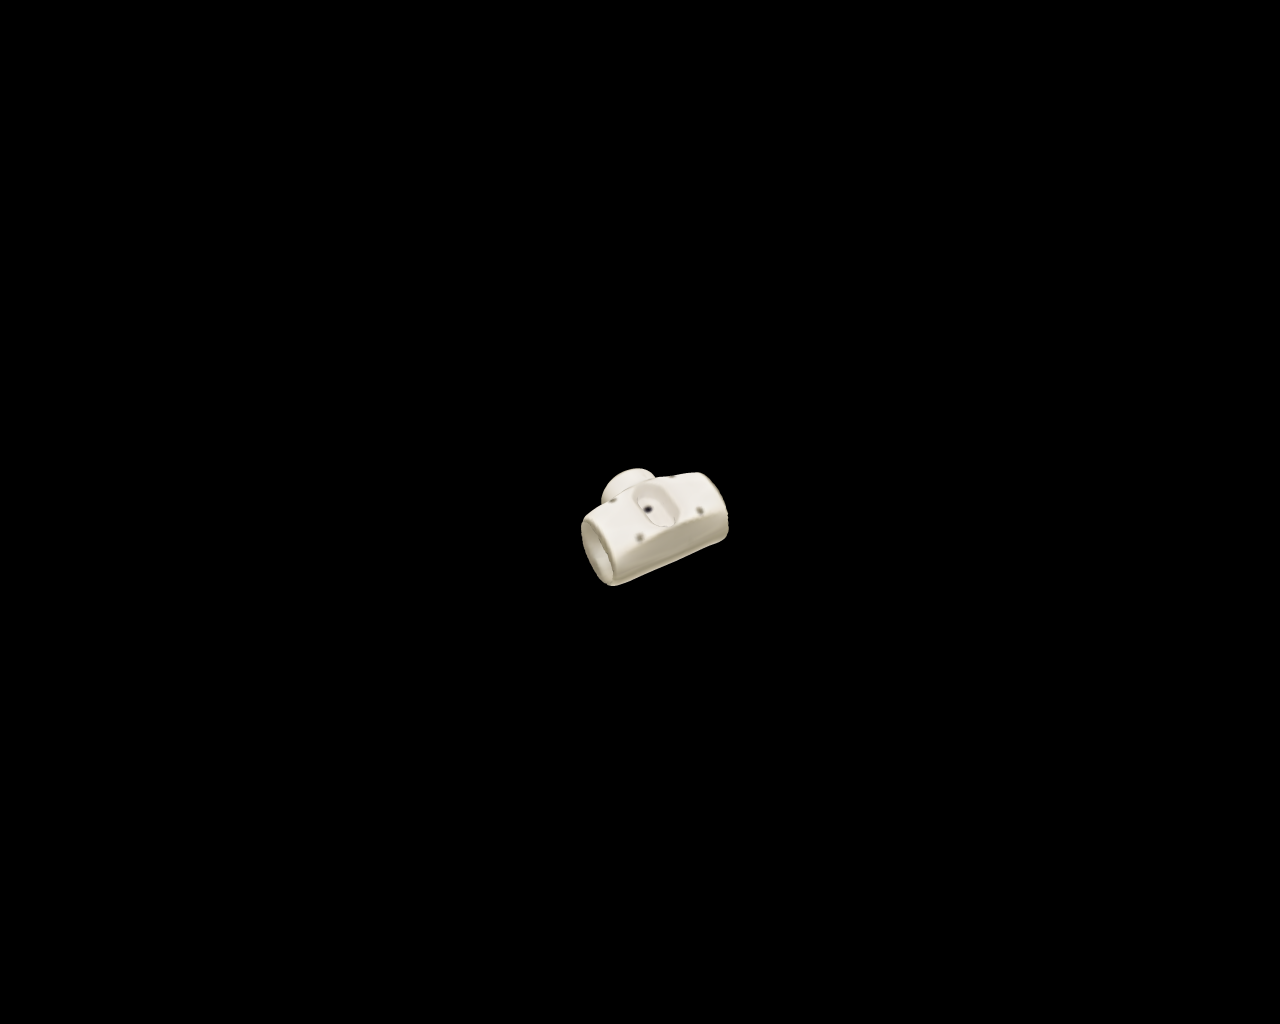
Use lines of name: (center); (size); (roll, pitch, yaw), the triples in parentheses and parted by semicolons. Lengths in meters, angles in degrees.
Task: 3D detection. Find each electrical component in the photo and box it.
electrical component: (0.001, -0.003, 0.650); (0.077, 0.079, 0.043); (-22, -38, -18)
